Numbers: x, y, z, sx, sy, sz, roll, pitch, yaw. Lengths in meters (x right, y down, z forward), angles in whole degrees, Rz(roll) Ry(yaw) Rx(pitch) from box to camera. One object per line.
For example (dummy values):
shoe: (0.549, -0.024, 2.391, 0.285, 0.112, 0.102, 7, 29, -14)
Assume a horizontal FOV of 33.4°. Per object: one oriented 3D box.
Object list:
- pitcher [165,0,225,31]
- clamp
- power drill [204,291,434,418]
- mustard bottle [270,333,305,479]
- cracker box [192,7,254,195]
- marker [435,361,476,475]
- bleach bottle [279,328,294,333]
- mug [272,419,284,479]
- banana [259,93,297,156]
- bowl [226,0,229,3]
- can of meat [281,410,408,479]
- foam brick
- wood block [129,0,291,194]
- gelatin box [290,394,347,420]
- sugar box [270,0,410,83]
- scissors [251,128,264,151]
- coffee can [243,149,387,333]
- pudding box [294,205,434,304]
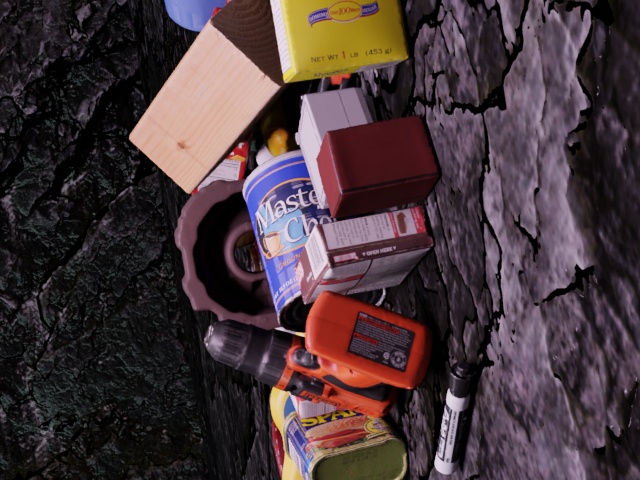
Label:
pitcher: (-0.130, -0.357, 1.220, 0.243, 0.145, 0.149, 90, -170, -50)
clamp: (-0.002, -0.132, 1.022, 0.172, 0.039, 0.120, 117, 147, -59)
power drill: (0.002, 0.095, 0.908, 0.188, 0.184, 0.057, 136, 151, -68)
mustard bottle: (-0.002, 0.184, 1.122, 0.058, 0.096, 0.191, -174, 75, -76)
cracker box: (-0.114, -0.155, 1.294, 0.214, 0.072, 0.164, 110, 167, -70)
marker: (0.102, 0.135, 0.811, 0.020, 0.020, 0.121, -113, 18, -45)
bleach bottle: (-0.021, 0.159, 1.268, 0.251, 0.068, 0.102, 92, 163, -50)
mug: (-0.004, 0.228, 1.196, 0.093, 0.081, 0.117, -118, 22, -55)
banana: (-0.050, -0.131, 1.175, 0.198, 0.037, 0.069, -105, -3, -57)
bowl: (-0.057, -0.240, 1.129, 0.162, 0.055, 0.162, 170, 90, -77)
can of meat: (0.024, 0.198, 1.015, 0.084, 0.102, 0.057, -132, 34, -63)
foam brick: (0.042, -0.054, 0.798, 0.053, 0.078, 0.051, 114, 142, -68)
wood block: (-0.097, -0.147, 1.058, 0.091, 0.090, 0.206, 43, 139, -5)
gelatin box: (0.013, 0.133, 1.037, 0.073, 0.089, 0.030, -115, 20, -50)
sugar box: (0.006, -0.213, 0.800, 0.048, 0.093, 0.176, 179, 81, -76)
scissors: (-0.074, -0.138, 1.370, 0.202, 0.016, 0.096, -129, 33, -64)
coffee can: (-0.007, 0.001, 0.990, 0.103, 0.102, 0.140, 103, 154, -59)
pudding box: (0.033, 0.014, 0.861, 0.114, 0.090, 0.039, 121, 135, -70)
